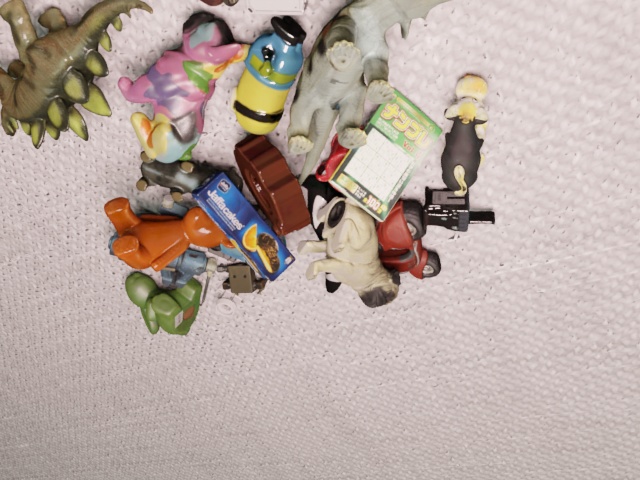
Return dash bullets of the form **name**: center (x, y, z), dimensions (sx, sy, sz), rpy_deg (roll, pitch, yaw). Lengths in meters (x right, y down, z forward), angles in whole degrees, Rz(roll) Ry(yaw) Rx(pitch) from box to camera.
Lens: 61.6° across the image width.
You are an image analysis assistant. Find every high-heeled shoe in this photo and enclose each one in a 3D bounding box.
- **high-heeled shoe**: center (-0.002, -0.003, 1.007), dimensions (0.145, 0.086, 0.248), rpy_deg (22, 128, 4)

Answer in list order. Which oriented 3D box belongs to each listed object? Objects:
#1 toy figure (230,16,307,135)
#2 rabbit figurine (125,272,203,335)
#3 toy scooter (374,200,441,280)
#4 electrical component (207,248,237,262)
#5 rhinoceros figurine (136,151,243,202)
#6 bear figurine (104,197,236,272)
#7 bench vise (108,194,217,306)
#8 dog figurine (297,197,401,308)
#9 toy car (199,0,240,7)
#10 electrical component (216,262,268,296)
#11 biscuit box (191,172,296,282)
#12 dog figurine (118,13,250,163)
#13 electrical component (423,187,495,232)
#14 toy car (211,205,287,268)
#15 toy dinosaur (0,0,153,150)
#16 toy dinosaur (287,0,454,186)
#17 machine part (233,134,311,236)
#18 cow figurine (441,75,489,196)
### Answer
- **toy figure**: center (-0.078, -0.239, 0.805), dimensions (0.082, 0.089, 0.180), rpy_deg (-5, 147, -40)
- **rabbit figurine**: center (-0.360, 0.134, 1.215), dimensions (0.170, 0.121, 0.159), rpy_deg (27, 140, 17)
- **toy scooter**: center (0.136, 0.009, 0.979), dimensions (0.135, 0.075, 0.183), rpy_deg (-10, 129, 22)
- **electrical component**: center (-0.195, 0.022, 1.076), dimensions (0.063, 0.094, 0.021), rpy_deg (22, 93, -4)
- **rhinoceros figurine**: center (-0.234, -0.108, 0.961), dimensions (0.190, 0.112, 0.073), rpy_deg (13, 99, 5)
- **bear figurine**: center (-0.248, -0.020, 0.926), dimensions (0.196, 0.120, 0.131), rpy_deg (-18, 152, -6)
- **bench vise**: center (-0.300, 0.002, 1.068), dimensions (0.224, 0.129, 0.240), rpy_deg (24, 135, -8)
- **dog figurine**: center (0.081, 0.020, 0.915), dimensions (0.190, 0.121, 0.172), rpy_deg (22, 126, -27)
- **toy car**: center (-0.136, -0.417, 0.720), dimensions (0.089, 0.053, 0.202), rpy_deg (30, 133, 12)
- **electrical component**: center (-0.164, 0.085, 1.146), dimensions (0.102, 0.045, 0.078), rpy_deg (-9, 97, 19)
- **biscuit box**: center (-0.130, -0.022, 0.914), dimensions (0.202, 0.063, 0.059), rpy_deg (51, 164, -20)
- **dog figurine**: center (-0.192, -0.237, 0.838), dimensions (0.219, 0.108, 0.191), rpy_deg (-17, 98, 22)
- **electrical component**: center (0.233, -0.051, 0.901), dimensions (0.119, 0.075, 0.047), rpy_deg (4, 130, 16)
- **toy car**: center (-0.132, -0.017, 1.025), dimensions (0.162, 0.109, 0.102), rpy_deg (22, 109, 12)
- **toy dinosaur**: center (-0.411, -0.265, 0.843), dimensions (0.471, 0.105, 0.198), rpy_deg (-28, 93, 41)
- **toy dinosaur**: center (0.032, -0.243, 0.762), dimensions (0.131, 0.192, 0.405), rpy_deg (19, 149, -20)
- **machine part**: center (-0.083, -0.091, 0.899), dimensions (0.056, 0.180, 0.179), rpy_deg (-30, 124, -12)
- **cow figurine**: center (0.215, -0.154, 0.807), dimensions (0.068, 0.098, 0.167), rpy_deg (7, 131, 18)
